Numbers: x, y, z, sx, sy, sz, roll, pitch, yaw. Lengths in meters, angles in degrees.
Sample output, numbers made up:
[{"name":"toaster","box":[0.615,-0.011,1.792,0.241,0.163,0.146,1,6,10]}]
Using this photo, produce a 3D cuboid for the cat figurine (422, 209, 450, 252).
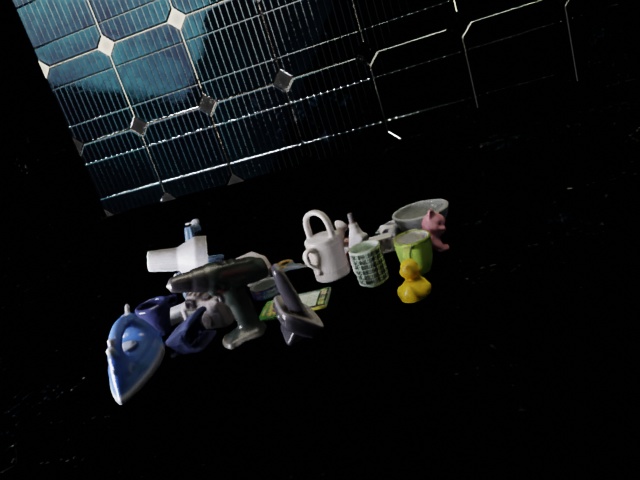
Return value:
[{"name":"cat figurine","box":[0.284,-0.021,1.498,0.128,0.118,0.067,-27,19,-26]}]

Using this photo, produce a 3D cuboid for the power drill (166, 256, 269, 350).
[{"name":"power drill","box":[-0.216,0.142,1.338,0.230,0.209,0.075,-24,18,-20]}]

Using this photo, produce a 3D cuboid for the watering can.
[{"name":"watering can","box":[0.013,0.006,1.559,0.100,0.194,0.173,-10,19,23]}]

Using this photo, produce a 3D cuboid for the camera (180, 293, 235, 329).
[{"name":"camera","box":[-0.282,0.163,1.524,0.142,0.101,0.137,-7,20,32]}]

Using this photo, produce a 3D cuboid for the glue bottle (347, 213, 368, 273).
[{"name":"glue bottle","box":[0.102,0.009,1.492,0.077,0.173,0.037,0,24,44]}]

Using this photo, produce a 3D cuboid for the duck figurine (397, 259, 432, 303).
[{"name":"duck figurine","box":[0.206,0.087,1.295,0.077,0.086,0.105,-11,18,22]}]

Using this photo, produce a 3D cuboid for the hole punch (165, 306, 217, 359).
[{"name":"hole punch","box":[-0.322,0.223,1.395,0.101,0.091,0.109,-12,18,18]}]

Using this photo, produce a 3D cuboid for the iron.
[{"name":"iron","box":[-0.452,0.256,1.337,0.118,0.141,0.258,-18,17,1]}]

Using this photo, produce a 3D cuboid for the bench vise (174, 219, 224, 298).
[{"name":"bench vise","box":[-0.371,0.057,1.741,0.121,0.220,0.207,-13,18,17]}]

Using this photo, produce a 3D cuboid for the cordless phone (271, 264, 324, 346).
[{"name":"cordless phone","box":[-0.067,0.125,1.280,0.094,0.185,0.147,-22,17,-11]}]

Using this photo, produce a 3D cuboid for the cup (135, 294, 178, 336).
[{"name":"cup","box":[-0.428,0.206,1.548,0.118,0.095,0.091,-27,19,-28]}]

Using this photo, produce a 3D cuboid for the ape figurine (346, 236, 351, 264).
[{"name":"ape figurine","box":[0.105,0.027,1.575,0.077,0.092,0.076,-8,20,29]}]

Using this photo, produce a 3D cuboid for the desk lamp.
[{"name":"desk lamp","box":[-0.382,0.109,1.602,0.203,0.214,0.117,-20,17,-8]}]

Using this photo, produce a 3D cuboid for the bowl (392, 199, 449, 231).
[{"name":"bowl","box":[0.300,-0.058,1.672,0.167,0.075,0.167,-16,17,5]}]

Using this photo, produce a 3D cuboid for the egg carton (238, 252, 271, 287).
[{"name":"egg carton","box":[-0.213,0.088,1.745,0.107,0.069,0.149,-26,19,-25]}]
